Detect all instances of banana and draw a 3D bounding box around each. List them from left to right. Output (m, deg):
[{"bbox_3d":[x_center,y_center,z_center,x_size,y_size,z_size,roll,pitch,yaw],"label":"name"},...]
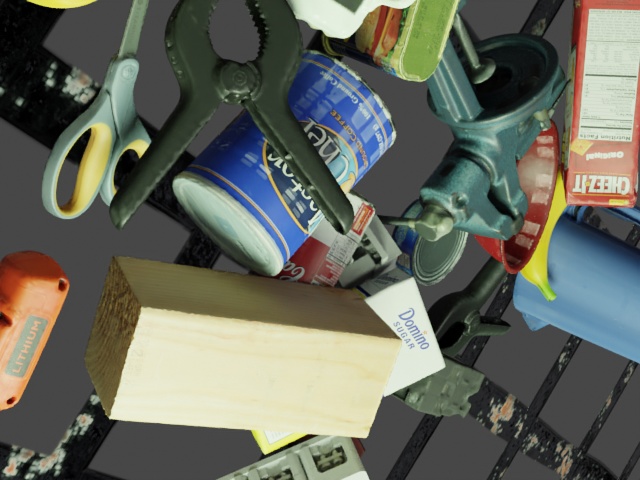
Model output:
[{"bbox_3d":[0.268,-0.031,1.201,0.198,0.069,0.037,-64,-177,-9],"label":"banana"}]

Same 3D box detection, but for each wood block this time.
[{"bbox_3d":[-0.058,0.082,0.795,0.205,0.091,0.090,10,108,-28],"label":"wood block"}]

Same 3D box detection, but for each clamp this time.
[{"bbox_3d":[-0.048,-0.099,0.722,0.164,0.036,0.210,8,82,-16],"label":"clamp"},{"bbox_3d":[0.160,0.090,1.170,0.171,0.039,0.120,-34,130,-27],"label":"clamp"}]

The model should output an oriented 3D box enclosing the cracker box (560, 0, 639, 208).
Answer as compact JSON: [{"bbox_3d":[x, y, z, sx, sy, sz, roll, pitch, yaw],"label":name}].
[{"bbox_3d":[0.278,-0.152,1.039,0.164,0.072,0.214,-53,146,-72],"label":"cracker box"}]

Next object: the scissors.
[{"bbox_3d":[-0.124,-0.102,0.724,0.096,0.016,0.202,26,92,-55],"label":"scissors"}]

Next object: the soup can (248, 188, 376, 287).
[{"bbox_3d":[-0.006,0.001,0.888,0.068,0.069,0.102,33,85,-54],"label":"soup can"}]

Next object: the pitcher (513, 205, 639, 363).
[{"bbox_3d":[0.356,0.061,1.212,0.145,0.243,0.149,-50,148,-22],"label":"pitcher"}]

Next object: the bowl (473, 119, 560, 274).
[{"bbox_3d":[0.191,-0.049,1.084,0.161,0.055,0.162,-38,135,-51],"label":"bowl"}]

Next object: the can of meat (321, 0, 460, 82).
[{"bbox_3d":[0.057,-0.181,0.831,0.057,0.084,0.102,-4,116,-47],"label":"can of meat"}]

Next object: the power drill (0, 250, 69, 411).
[{"bbox_3d":[-0.244,0.029,0.631,0.187,0.057,0.184,17,103,-50],"label":"power drill"}]

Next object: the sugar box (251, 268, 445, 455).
[{"bbox_3d":[0.011,0.102,0.918,0.176,0.048,0.093,-24,108,-12],"label":"sugar box"}]

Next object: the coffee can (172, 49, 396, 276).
[{"bbox_3d":[-0.026,-0.058,0.796,0.140,0.103,0.102,-48,142,-18],"label":"coffee can"}]

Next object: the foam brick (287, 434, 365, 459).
[{"bbox_3d":[0.001,0.192,1.031,0.051,0.053,0.078,-47,142,-19],"label":"foam brick"}]

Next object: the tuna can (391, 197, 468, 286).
[{"bbox_3d":[0.107,-0.001,1.051,0.086,0.034,0.086,-28,132,-37],"label":"tuna can"}]

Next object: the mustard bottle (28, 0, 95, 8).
[{"bbox_3d":[-0.139,-0.188,0.613,0.191,0.058,0.096,-33,125,-33],"label":"mustard bottle"}]
